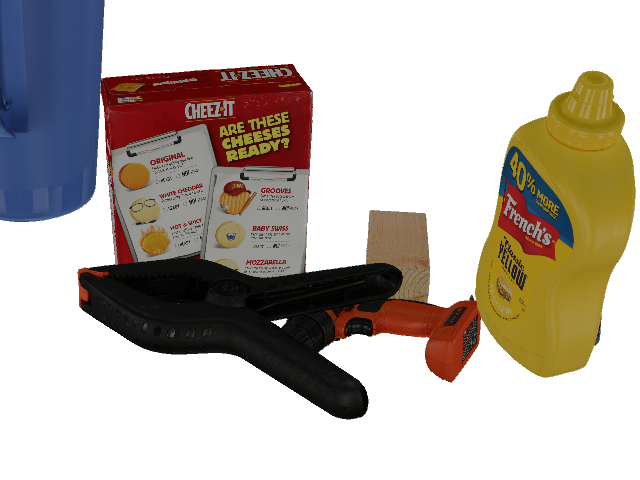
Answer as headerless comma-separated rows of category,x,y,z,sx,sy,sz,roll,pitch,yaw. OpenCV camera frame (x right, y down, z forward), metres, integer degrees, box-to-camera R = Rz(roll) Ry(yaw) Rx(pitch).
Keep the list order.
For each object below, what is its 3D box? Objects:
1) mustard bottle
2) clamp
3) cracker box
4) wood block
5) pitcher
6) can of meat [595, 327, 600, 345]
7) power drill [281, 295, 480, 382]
mustard bottle,0.140,-0.015,0.629,0.058,0.192,0.096,-10,44,-17
clamp,-0.050,0.042,0.683,0.210,0.036,0.164,11,26,15
cracker box,-0.095,-0.035,0.901,0.164,0.214,0.072,-7,32,-14
wood block,0.112,0.036,1.584,0.091,0.090,0.206,4,24,2
pitcher,-0.223,-0.136,0.780,0.145,0.243,0.148,27,34,36
can of meat,0.205,0.047,0.964,0.102,0.084,0.057,13,26,35
power drill,0.061,0.093,1.113,0.188,0.057,0.184,11,28,24
